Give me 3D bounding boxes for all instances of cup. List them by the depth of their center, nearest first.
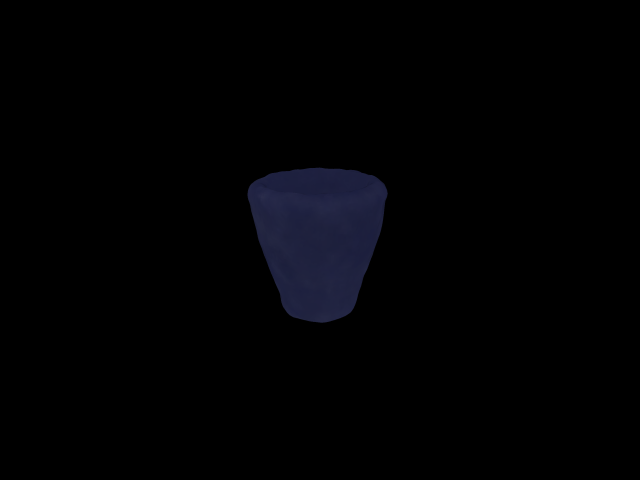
[{"bbox_3d":[0.004,0.001,0.400,0.091,0.095,0.118,8,20,23],"label":"cup"}]
